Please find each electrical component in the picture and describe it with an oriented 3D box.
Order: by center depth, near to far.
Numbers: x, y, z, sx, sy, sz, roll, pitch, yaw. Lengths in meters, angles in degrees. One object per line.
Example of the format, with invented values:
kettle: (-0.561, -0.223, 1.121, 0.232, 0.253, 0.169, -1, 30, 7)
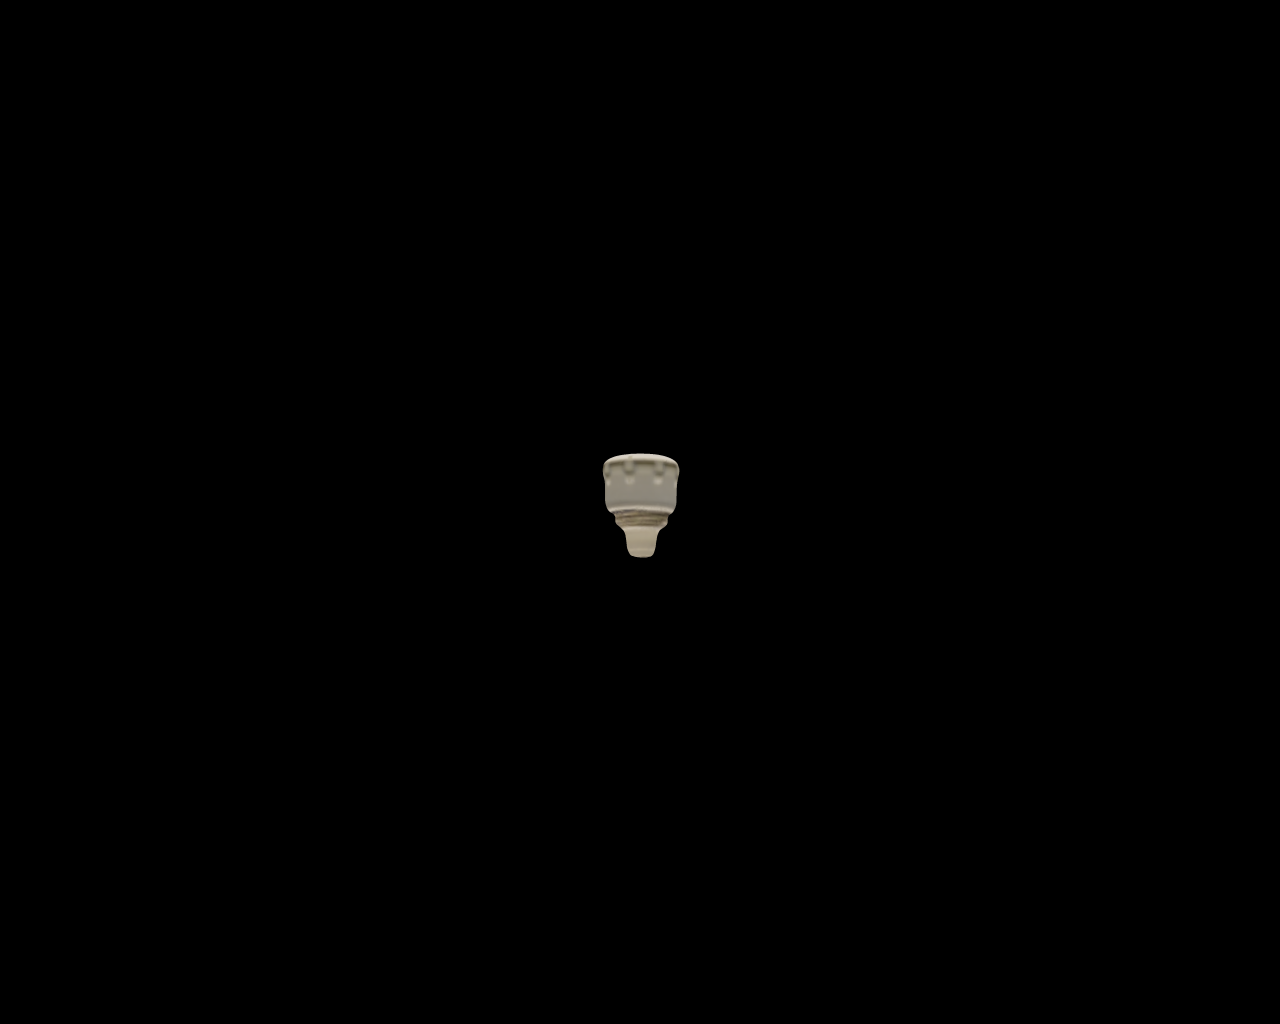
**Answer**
electrical component: (0.001, -0.003, 0.650, 0.048, 0.062, 0.048, 0, -6, 0)
